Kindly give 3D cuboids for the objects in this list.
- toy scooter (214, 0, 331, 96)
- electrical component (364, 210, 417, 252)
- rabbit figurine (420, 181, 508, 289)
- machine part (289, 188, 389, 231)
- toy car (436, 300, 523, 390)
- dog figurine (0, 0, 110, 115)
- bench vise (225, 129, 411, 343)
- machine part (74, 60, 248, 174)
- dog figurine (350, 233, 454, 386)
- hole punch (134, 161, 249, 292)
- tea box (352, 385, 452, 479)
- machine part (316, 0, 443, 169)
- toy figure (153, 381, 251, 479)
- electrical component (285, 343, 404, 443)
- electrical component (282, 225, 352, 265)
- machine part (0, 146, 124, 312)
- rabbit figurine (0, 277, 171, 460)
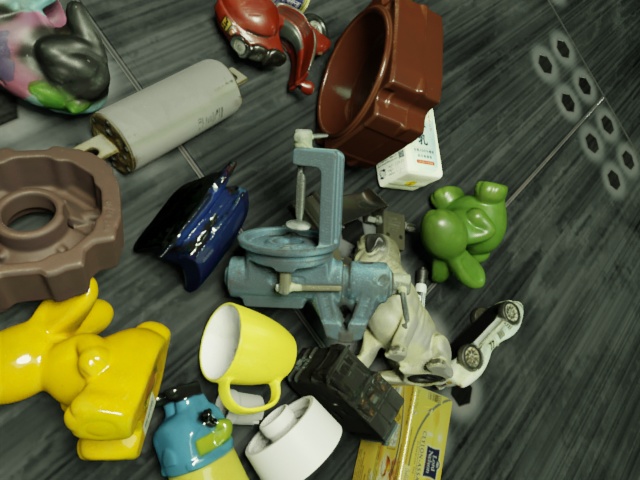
[{"bbox_3d":[-0.059,-0.272,0.753,0.184,0.075,0.135,6,69,-34],"label":"toy scooter"},{"bbox_3d":[0.108,-0.010,0.817,0.094,0.021,0.063,10,72,-28],"label":"electrical component"},{"bbox_3d":[0.203,-0.008,0.824,0.170,0.121,0.159,-14,106,-49],"label":"rabbit figurine"},{"bbox_3d":[0.029,-0.042,0.751,0.139,0.039,0.084,-14,49,-34],"label":"machine part"},{"bbox_3d":[0.244,0.156,0.827,0.202,0.073,0.056,-34,92,-34],"label":"toy car"},{"bbox_3d":[-0.348,-0.197,0.537,0.219,0.108,0.191,-25,93,-30],"label":"dog figurine"},{"bbox_3d":[0.001,-0.004,0.621,0.129,0.224,0.240,-42,136,-71],"label":"bench vise"},{"bbox_3d":[-0.179,-0.151,0.643,0.243,0.079,0.079,-40,99,-34],"label":"machine part"},{"bbox_3d":[0.116,0.095,0.749,0.172,0.121,0.190,37,46,-41],"label":"dog figurine"},{"bbox_3d":[-0.133,-0.008,0.616,0.092,0.116,0.142,47,58,-23],"label":"hole punch"},{"bbox_3d":[0.102,0.278,0.690,0.068,0.098,0.169,26,66,-23],"label":"tea box"},{"bbox_3d":[0.075,-0.217,0.746,0.087,0.201,0.201,13,71,-26],"label":"machine part"},{"bbox_3d":[-0.121,0.239,0.571,0.089,0.082,0.180,-14,81,-29],"label":"toy figure"},{"bbox_3d":[0.034,0.192,0.661,0.134,0.115,0.058,47,60,-11],"label":"electrical component"},{"bbox_3d":[-0.008,0.023,0.726,0.102,0.045,0.078,9,44,-33],"label":"electrical component"},{"bbox_3d":[-0.276,-0.016,0.516,0.179,0.056,0.179,6,51,-7],"label":"machine part"},{"bbox_3d":[-0.240,0.115,0.509,0.173,0.121,0.162,6,61,-3],"label":"rabbit figurine"}]
